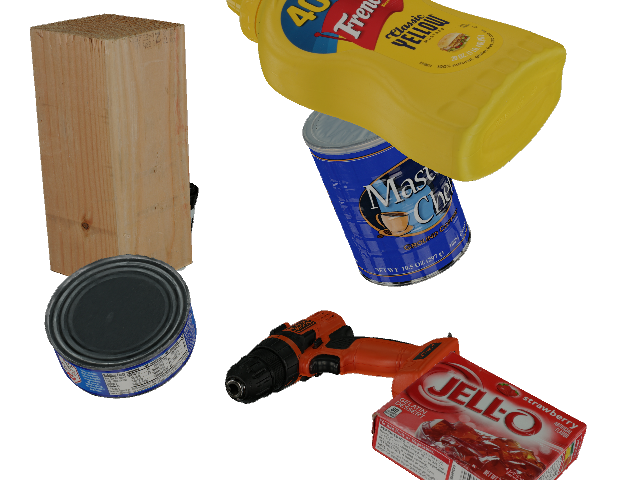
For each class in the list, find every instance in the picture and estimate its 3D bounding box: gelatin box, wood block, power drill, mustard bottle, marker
[{"bbox_3d":[0.083,0.103,0.566,0.089,0.030,0.073,28,40,31],"label":"gelatin box"},{"bbox_3d":[-0.169,-0.074,0.878,0.091,0.206,0.090,15,25,31],"label":"wood block"},{"bbox_3d":[0.025,0.121,1.019,0.188,0.057,0.184,9,21,30],"label":"power drill"},{"bbox_3d":[0.025,-0.101,0.566,0.192,0.058,0.096,28,53,29],"label":"mustard bottle"},{"bbox_3d":[-0.141,-0.014,1.104,0.020,0.020,0.121,0,-42,-16],"label":"marker"}]

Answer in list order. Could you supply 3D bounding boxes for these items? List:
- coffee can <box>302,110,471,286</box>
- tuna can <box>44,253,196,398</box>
[{"bbox_3d":[0.057,-0.048,0.883,0.103,0.140,0.103,-17,32,11],"label":"coffee can"},{"bbox_3d":[-0.118,0.051,0.636,0.086,0.086,0.034,0,-42,6],"label":"tuna can"}]
